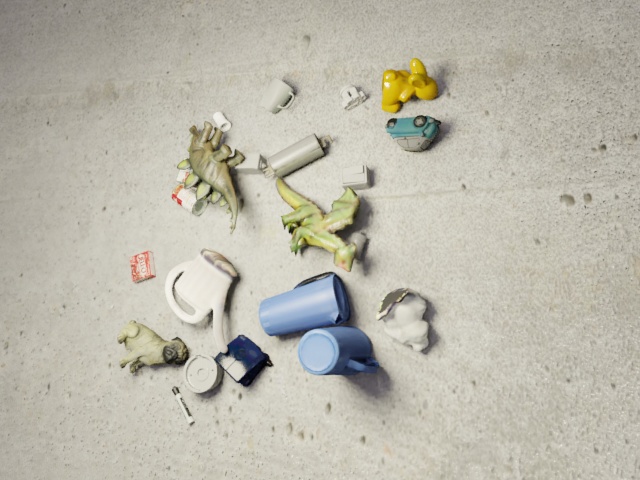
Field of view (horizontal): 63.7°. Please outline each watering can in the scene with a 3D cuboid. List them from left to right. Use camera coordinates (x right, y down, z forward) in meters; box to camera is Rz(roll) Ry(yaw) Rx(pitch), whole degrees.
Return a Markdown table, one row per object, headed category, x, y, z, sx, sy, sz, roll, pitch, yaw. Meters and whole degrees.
| category | x | y | z | sx | sy | sz | roll | pitch | yaw |
| --- | --- | --- | --- | --- | --- | --- | --- | --- | --- |
| watering can | -0.330 | 0.161 | 1.541 | 0.352 | 0.102 | 0.225 | 35 | 85 | 32 |

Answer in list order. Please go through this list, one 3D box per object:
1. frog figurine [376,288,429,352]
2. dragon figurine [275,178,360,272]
| category | x | y | z | sx | sy | sz | roll | pitch | yaw |
| --- | --- | --- | --- | --- | --- | --- | --- | --- | --- |
| frog figurine | 0.236 | 0.212 | 1.379 | 0.138 | 0.123 | 0.158 | -46 | 103 | -9 |
| dragon figurine | 0.005 | -0.076 | 1.515 | 0.242 | 0.120 | 0.419 | -20 | 56 | 6 |
